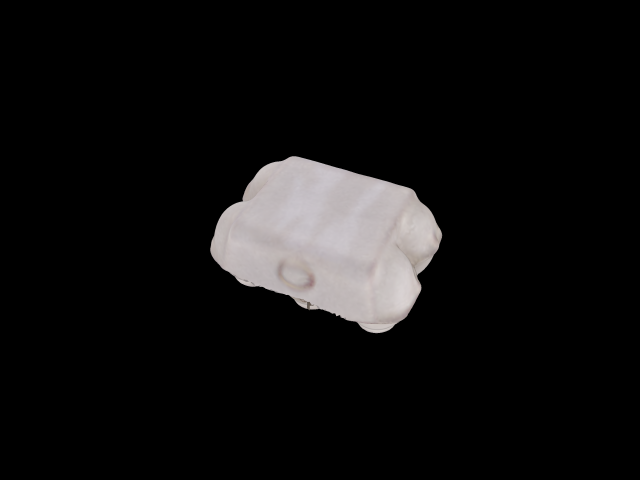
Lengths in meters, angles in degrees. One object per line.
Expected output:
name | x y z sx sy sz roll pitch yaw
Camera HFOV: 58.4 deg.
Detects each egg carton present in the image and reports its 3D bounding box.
egg carton | 0.004 0.001 0.400 0.150 0.069 0.107 17 48 17
